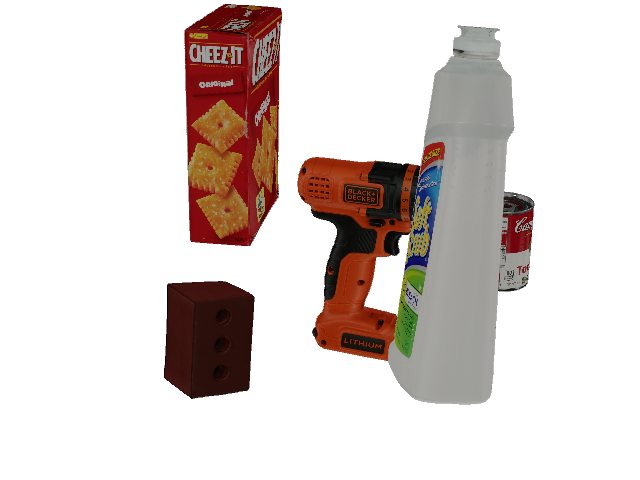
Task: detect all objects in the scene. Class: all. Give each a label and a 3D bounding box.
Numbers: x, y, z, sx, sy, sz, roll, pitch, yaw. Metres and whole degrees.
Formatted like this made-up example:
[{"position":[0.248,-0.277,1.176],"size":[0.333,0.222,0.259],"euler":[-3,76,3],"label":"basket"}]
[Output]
[{"position":[0.215,0.001,1.264],"size":[0.068,0.102,0.068],"euler":[-1,23,0],"label":"soup can"},{"position":[0.094,-0.020,0.737],"size":[0.068,0.251,0.102],"euler":[3,13,-6],"label":"bleach bottle"},{"position":[-0.086,0.074,0.823],"size":[0.052,0.078,0.051],"euler":[-4,13,-31],"label":"foam brick"},{"position":[0.066,0.018,0.997],"size":[0.185,0.188,0.057],"euler":[9,20,17],"label":"power drill"},{"position":[-0.085,-0.122,1.092],"size":[0.072,0.214,0.164],"euler":[5,21,7],"label":"cracker box"}]
